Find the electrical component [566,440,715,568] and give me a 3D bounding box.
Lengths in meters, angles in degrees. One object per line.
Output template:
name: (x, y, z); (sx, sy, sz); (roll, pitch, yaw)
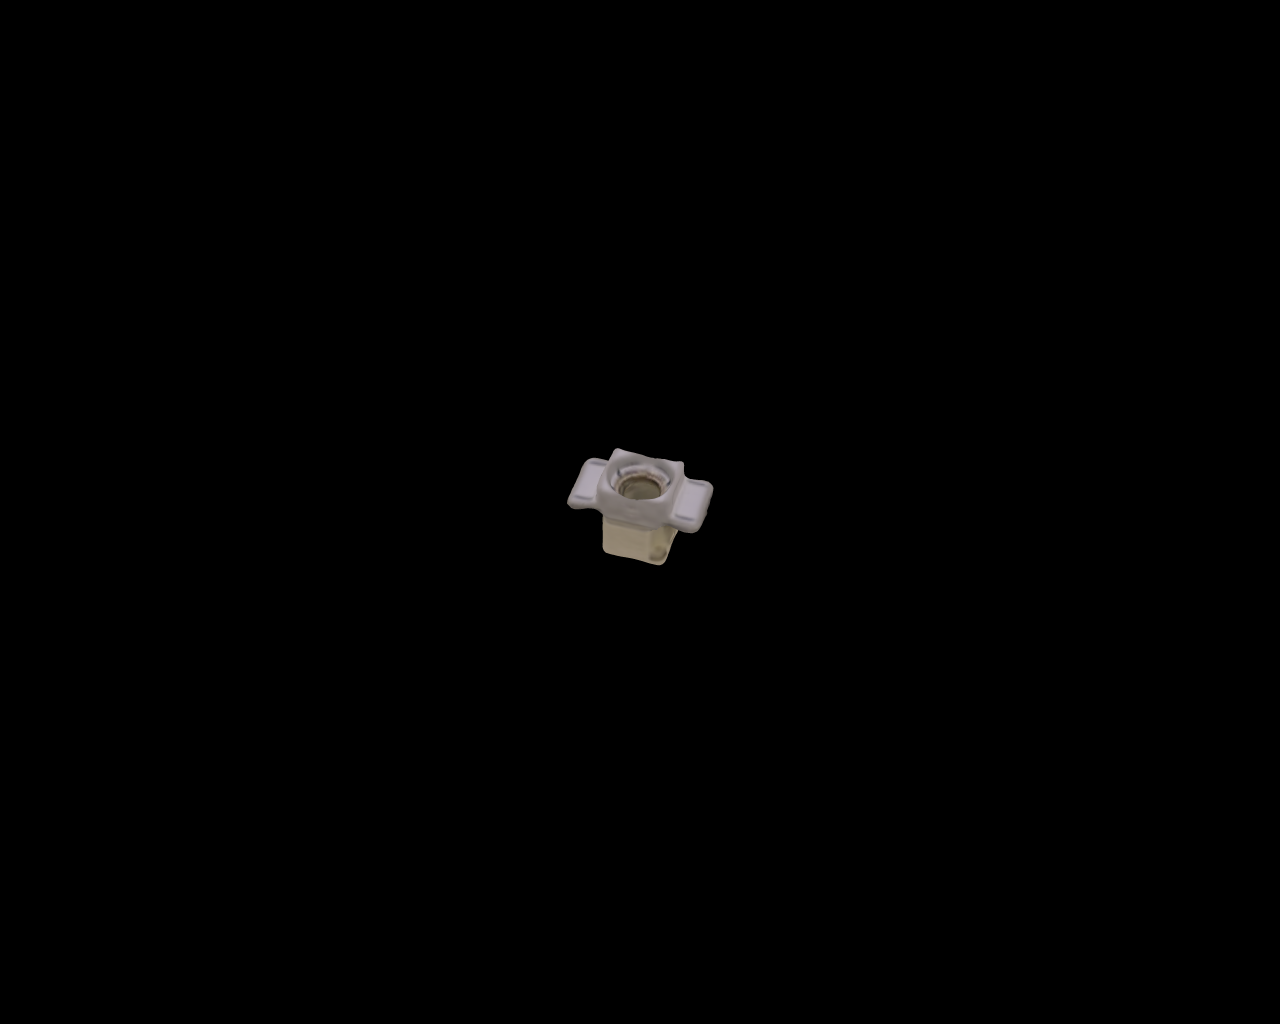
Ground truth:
electrical component: (0.001, -0.003, 0.650); (0.081, 0.063, 0.042); (13, 47, 12)
